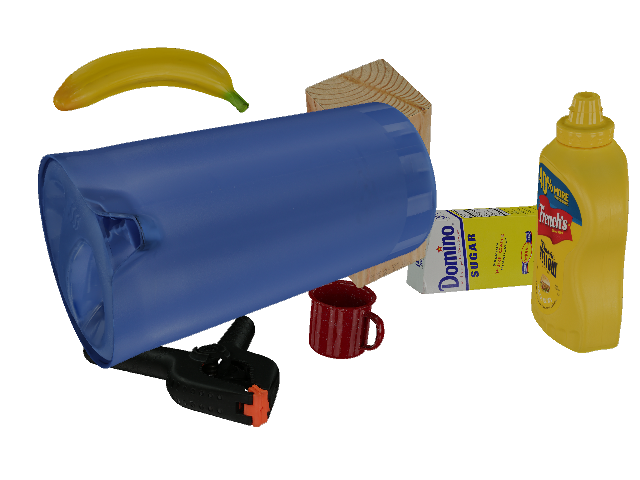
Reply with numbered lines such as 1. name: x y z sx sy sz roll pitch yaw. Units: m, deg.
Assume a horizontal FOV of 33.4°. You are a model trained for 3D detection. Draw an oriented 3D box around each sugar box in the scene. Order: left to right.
1. sugar box: 0.192 0.010 1.264 0.176 0.093 0.048 -5 20 -25

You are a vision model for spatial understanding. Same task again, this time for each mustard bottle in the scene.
1. mustard bottle: 0.195 -0.018 0.803 0.058 0.192 0.096 -7 26 -8

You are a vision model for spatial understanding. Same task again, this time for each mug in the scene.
1. mug: 0.037 0.113 1.459 0.117 0.081 0.093 18 25 30

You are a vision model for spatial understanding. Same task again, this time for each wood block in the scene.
1. wood block: 0.049 -0.064 1.071 0.090 0.206 0.091 -24 50 -19

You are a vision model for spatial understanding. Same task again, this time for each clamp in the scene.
1. clamp: -0.088 0.106 0.915 0.164 0.036 0.210 -10 17 -35

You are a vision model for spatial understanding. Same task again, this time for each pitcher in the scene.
1. pitcher: -0.055 -0.014 0.700 0.242 0.145 0.149 -16 41 -26

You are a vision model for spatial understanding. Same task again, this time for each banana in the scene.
1. banana: -0.165 -0.156 1.030 0.197 0.070 0.037 -5 -39 -29
